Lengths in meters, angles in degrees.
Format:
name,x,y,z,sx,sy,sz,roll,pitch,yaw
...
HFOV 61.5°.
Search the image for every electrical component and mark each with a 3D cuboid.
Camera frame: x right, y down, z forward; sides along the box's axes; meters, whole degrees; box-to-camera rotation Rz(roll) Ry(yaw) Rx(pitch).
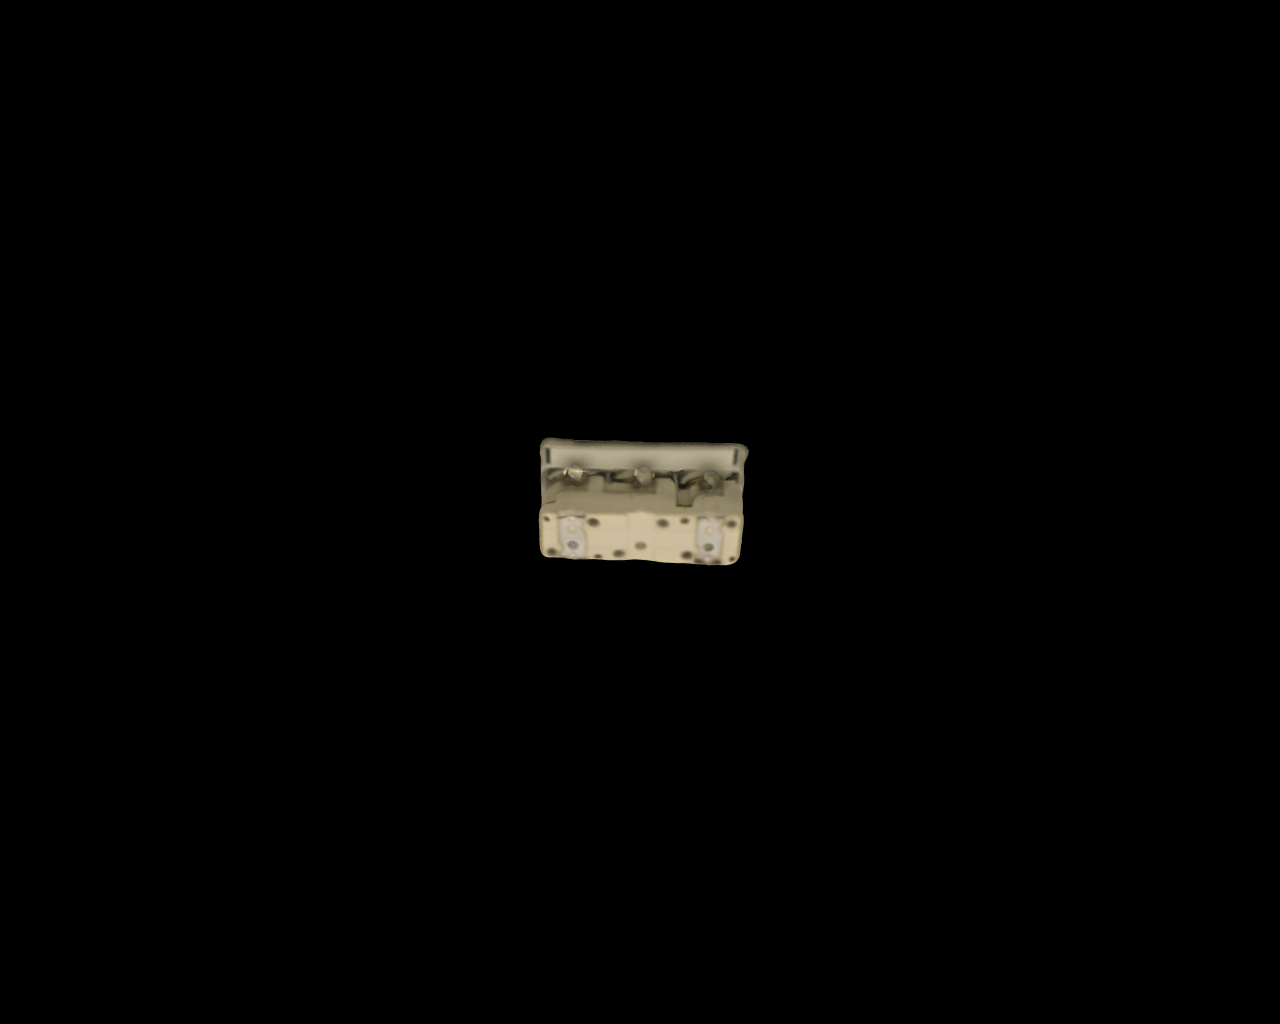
name,x,y,z,sx,sy,sz,roll,pitch,yaw
electrical component,0.001,-0.003,0.650,0.121,0.078,0.063,2,40,-2
